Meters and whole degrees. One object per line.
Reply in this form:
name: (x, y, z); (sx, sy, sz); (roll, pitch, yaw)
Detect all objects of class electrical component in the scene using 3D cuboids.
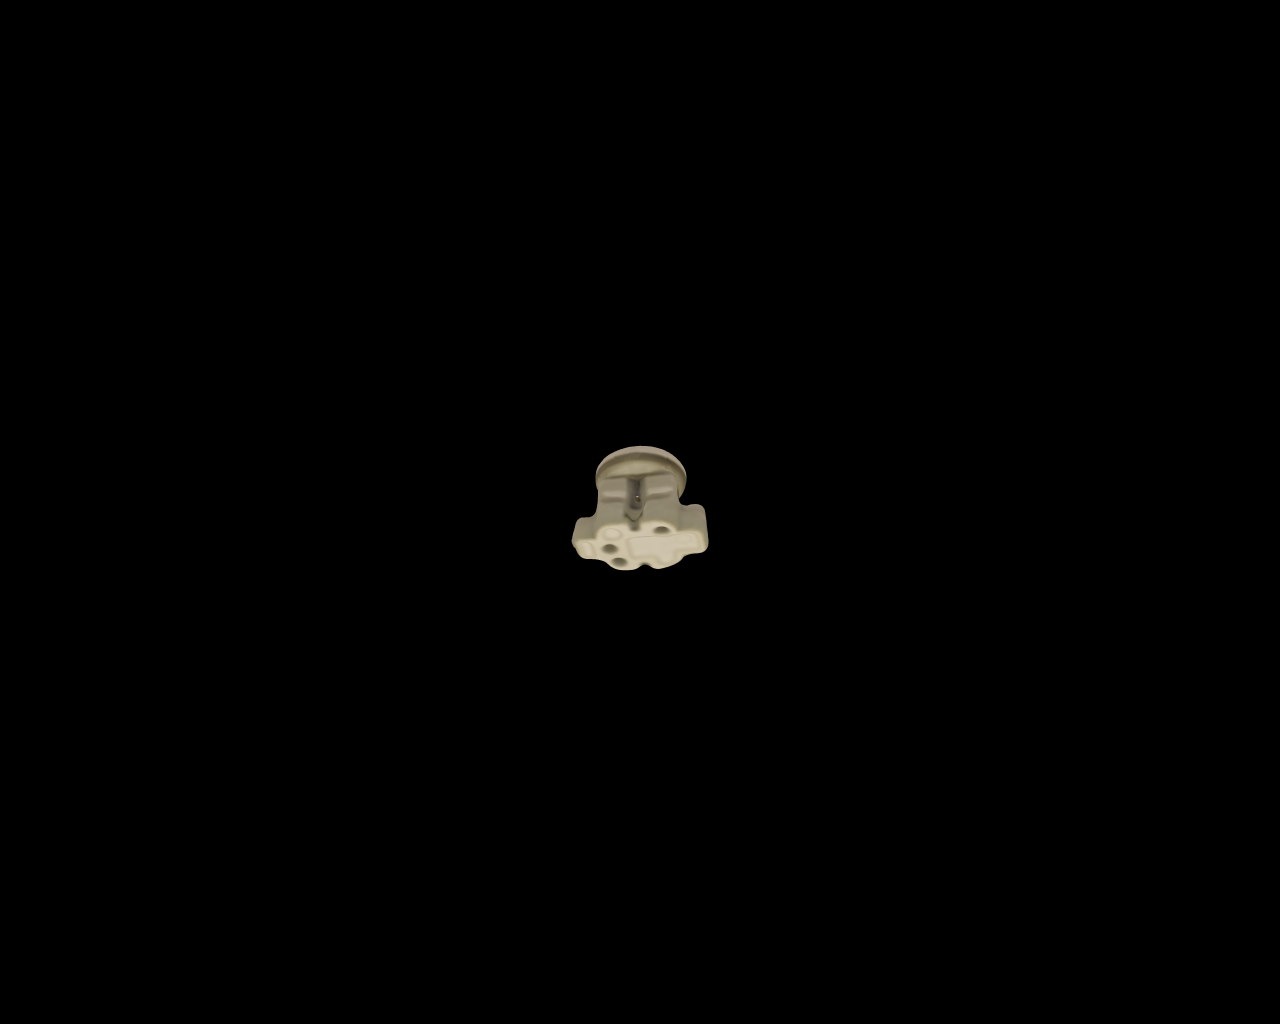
electrical component: (0.001, -0.003, 0.650); (0.078, 0.057, 0.058); (-5, -36, 7)
